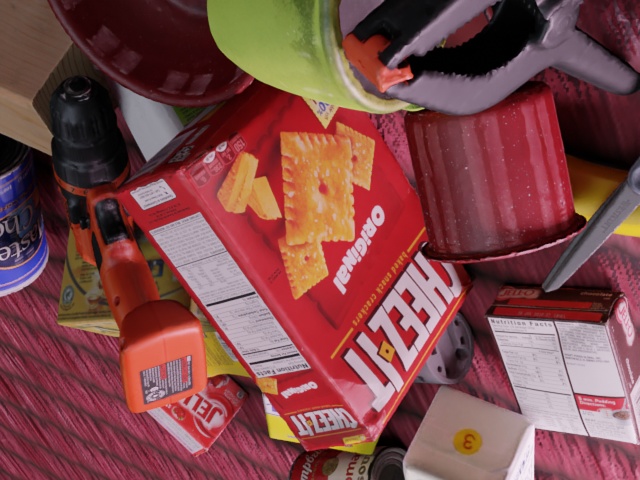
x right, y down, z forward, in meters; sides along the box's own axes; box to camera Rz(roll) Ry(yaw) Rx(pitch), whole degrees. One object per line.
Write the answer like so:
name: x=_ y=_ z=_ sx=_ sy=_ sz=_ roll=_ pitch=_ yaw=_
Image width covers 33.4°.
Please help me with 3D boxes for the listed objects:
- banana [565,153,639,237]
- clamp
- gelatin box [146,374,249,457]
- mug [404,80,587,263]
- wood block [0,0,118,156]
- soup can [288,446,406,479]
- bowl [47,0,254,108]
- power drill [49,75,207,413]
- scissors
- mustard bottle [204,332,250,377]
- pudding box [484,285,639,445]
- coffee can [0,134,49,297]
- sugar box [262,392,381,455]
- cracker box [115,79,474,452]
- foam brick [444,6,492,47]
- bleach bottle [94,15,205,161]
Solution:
banana: x=0.165 y=-0.039 z=0.624 sx=0.198 sy=0.037 sz=0.070 roll=10 pitch=109 yaw=29
clamp: x=0.105 y=-0.117 z=0.482 sx=0.036 sy=0.209 sz=0.165 roll=48 pitch=141 yaw=33
gelatin box: x=-0.120 y=0.143 z=0.986 sx=0.089 sy=0.073 sz=0.030 roll=44 pitch=141 yaw=-6
mug: x=0.090 y=-0.041 z=0.597 sx=0.117 sy=0.093 sz=0.081 roll=-152 pitch=47 yaw=-73
wood block: x=-0.252 y=-0.146 z=0.785 sx=0.206 sy=0.090 sz=0.090 roll=23 pitch=160 yaw=19
soup can: x=0.030 y=0.218 z=0.944 sx=0.102 sy=0.068 sz=0.068 roll=-14 pitch=118 yaw=44
bowl: x=-0.088 y=-0.161 z=0.630 sx=0.162 sy=0.055 sz=0.162 roll=18 pitch=135 yaw=19
power drill: x=-0.131 y=0.006 z=0.714 sx=0.184 sy=0.057 sz=0.188 roll=93 pitch=156 yaw=-56
scissors: x=0.197 y=-0.033 z=0.572 sx=0.096 sy=0.016 sz=0.202 roll=27 pitch=123 yaw=16
mustard bottle: x=-0.106 y=0.076 z=0.923 sx=0.192 sy=0.058 sz=0.096 roll=-6 pitch=125 yaw=41
pudding box: x=0.172 y=0.084 z=0.730 sx=0.090 sy=0.039 sz=0.113 roll=3 pitch=127 yaw=39
coffee can: x=-0.297 y=-0.032 z=0.934 sx=0.103 sy=0.102 sz=0.140 roll=25 pitch=139 yaw=17
sugar box: x=0.005 y=0.128 z=0.830 sx=0.093 sy=0.048 sz=0.176 roll=8 pitch=163 yaw=3
cracker box: x=-0.005 y=0.001 z=0.688 sx=0.072 sy=0.164 sz=0.213 roll=-17 pitch=115 yaw=44
foam brick: x=0.088 y=-0.118 z=0.571 sx=0.051 sy=0.078 sz=0.053 roll=-3 pitch=125 yaw=38
bleach bottle: x=-0.081 y=-0.082 z=0.738 sx=0.068 sy=0.102 sz=0.251 roll=-16 pitch=108 yaw=43
